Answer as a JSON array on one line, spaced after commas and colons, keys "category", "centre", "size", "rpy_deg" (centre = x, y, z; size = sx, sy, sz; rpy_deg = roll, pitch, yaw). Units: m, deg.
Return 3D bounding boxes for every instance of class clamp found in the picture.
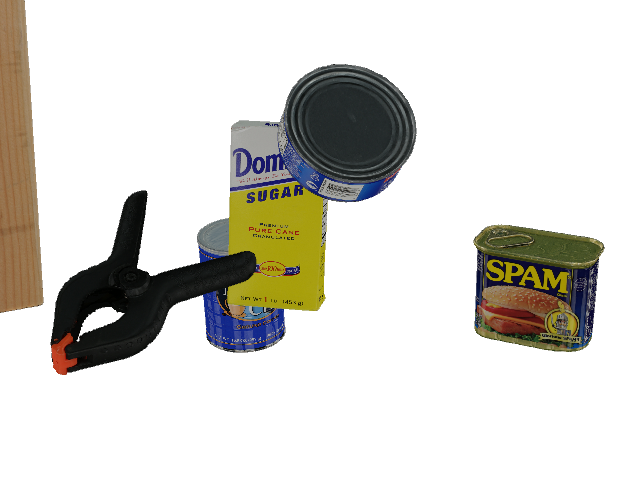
[{"category": "clamp", "centre": [-0.144, 0.029, 0.796], "size": [0.120, 0.039, 0.171], "rpy_deg": [32, 49, 27]}]

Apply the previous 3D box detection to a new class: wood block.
[{"category": "wood block", "centre": [-0.216, -0.065, 0.601], "size": [0.090, 0.206, 0.090], "rpy_deg": [-10, 27, -28]}]

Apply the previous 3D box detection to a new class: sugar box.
[{"category": "sugar box", "centre": [-0.040, -0.024, 1.025], "size": [0.093, 0.176, 0.048], "rpy_deg": [3, 15, 8]}]

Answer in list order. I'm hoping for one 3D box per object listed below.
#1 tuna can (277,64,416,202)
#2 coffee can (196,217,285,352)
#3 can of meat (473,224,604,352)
[{"category": "tuna can", "centre": [0.016, -0.068, 0.685], "size": [0.086, 0.086, 0.034], "rpy_deg": [0, -24, -13]}, {"category": "coffee can", "centre": [-0.098, 0.054, 1.335], "size": [0.103, 0.140, 0.103], "rpy_deg": [-2, 25, 1]}, {"category": "can of meat", "centre": [0.178, 0.040, 0.884], "size": [0.102, 0.084, 0.057], "rpy_deg": [10, 25, 25]}]
